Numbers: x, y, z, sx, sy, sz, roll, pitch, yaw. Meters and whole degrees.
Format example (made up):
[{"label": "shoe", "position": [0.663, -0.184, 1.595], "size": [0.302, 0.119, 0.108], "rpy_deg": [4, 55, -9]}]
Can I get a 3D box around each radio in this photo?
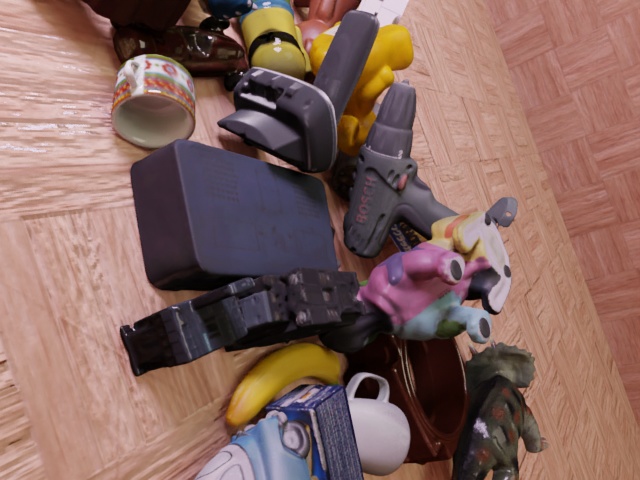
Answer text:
[{"label": "radio", "position": [-0.076, -0.014, 0.565], "size": [0.229, 0.073, 0.131], "rpy_deg": [7, 68, -53]}]

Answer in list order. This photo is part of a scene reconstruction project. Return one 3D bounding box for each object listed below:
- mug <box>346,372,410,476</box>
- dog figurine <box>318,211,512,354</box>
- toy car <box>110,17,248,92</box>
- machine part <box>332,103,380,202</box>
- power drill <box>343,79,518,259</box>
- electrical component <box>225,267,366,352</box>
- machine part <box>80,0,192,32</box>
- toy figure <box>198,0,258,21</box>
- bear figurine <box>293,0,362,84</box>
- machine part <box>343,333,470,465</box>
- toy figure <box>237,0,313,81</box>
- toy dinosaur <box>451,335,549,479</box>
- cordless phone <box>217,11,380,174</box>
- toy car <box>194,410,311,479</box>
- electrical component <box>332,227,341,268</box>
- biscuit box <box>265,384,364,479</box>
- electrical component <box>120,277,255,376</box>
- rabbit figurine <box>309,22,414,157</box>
[{"label": "mug", "position": [0.042, 0.204, 0.603], "size": [0.107, 0.081, 0.109], "rpy_deg": [26, 77, -39]}, {"label": "dog figurine", "position": [0.093, 0.058, 0.632], "size": [0.191, 0.219, 0.108], "rpy_deg": [-46, 113, -46]}, {"label": "toy car", "position": [-0.140, -0.211, 0.597], "size": [0.202, 0.053, 0.089], "rpy_deg": [-28, 93, -56]}, {"label": "machine part", "position": [0.068, -0.140, 0.841], "size": [0.079, 0.079, 0.243], "rpy_deg": [46, 40, -32]}, {"label": "power drill", "position": [0.140, -0.060, 0.686], "size": [0.207, 0.231, 0.086], "rpy_deg": [22, 23, -3]}, {"label": "electrical component", "position": [-0.035, 0.070, 0.539], "size": [0.134, 0.115, 0.058], "rpy_deg": [7, 63, -54]}, {"label": "machine part", "position": [-0.194, -0.275, 0.506], "size": [0.179, 0.056, 0.179], "rpy_deg": [24, 43, -25]}, {"label": "toy figure", "position": [-0.127, -0.291, 0.606], "size": [0.064, 0.057, 0.155], "rpy_deg": [-11, 52, -41]}, {"label": "bear figurine", "position": [-0.016, -0.329, 0.813], "size": [0.196, 0.132, 0.120], "rpy_deg": [-63, 168, -14]}, {"label": "machine part", "position": [0.128, 0.185, 0.745], "size": [0.201, 0.087, 0.201], "rpy_deg": [62, 33, -9]}, {"label": "toy figure", "position": [-0.069, -0.277, 0.706], "size": [0.089, 0.082, 0.180], "rpy_deg": [14, 63, -70]}, {"label": "toy dinosaur", "position": [0.259, 0.285, 0.825], "size": [0.405, 0.131, 0.192], "rpy_deg": [-28, 102, -60]}, {"label": "cordless phone", "position": [-0.021, -0.179, 0.606], "size": [0.088, 0.147, 0.184], "rpy_deg": [19, 99, -51]}, {"label": "toy car", "position": [-0.057, 0.226, 0.436], "size": [0.103, 0.109, 0.162], "rpy_deg": [8, 56, -35]}, {"label": "electrical component", "position": [-0.001, -0.002, 0.714], "size": [0.094, 0.021, 0.063], "rpy_deg": [44, 40, -34]}, {"label": "biscuit box", "position": [0.005, 0.247, 0.524], "size": [0.063, 0.059, 0.202], "rpy_deg": [-14, 93, -57]}, {"label": "electrical component", "position": [-0.098, 0.069, 0.442], "size": [0.075, 0.119, 0.047], "rpy_deg": [-17, 87, -60]}, {"label": "rabbit figurine", "position": [0.047, -0.181, 0.707], "size": [0.162, 0.122, 0.173], "rpy_deg": [-55, 150, -39]}]
